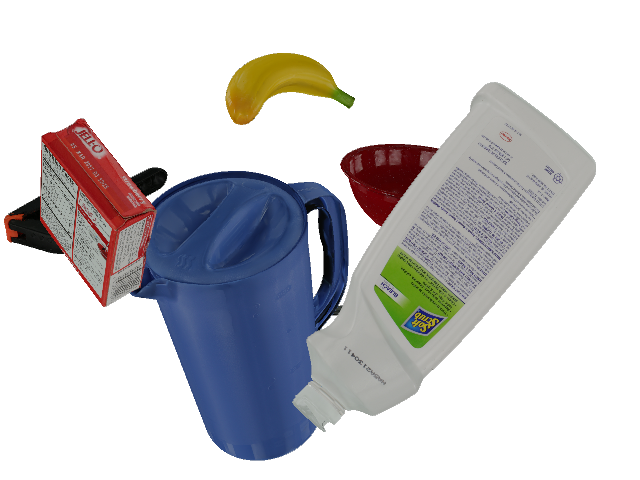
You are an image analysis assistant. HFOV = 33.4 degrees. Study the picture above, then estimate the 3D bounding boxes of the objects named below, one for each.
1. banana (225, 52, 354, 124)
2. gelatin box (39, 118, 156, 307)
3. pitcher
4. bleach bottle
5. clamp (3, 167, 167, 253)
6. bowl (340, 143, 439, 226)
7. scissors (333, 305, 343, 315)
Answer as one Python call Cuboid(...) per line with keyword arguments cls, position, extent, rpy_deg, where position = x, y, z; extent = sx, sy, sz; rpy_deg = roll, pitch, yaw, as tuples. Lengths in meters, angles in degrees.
Cuboid(cls="banana", position=(-0.037, -0.144, 0.981), extent=(0.070, 0.037, 0.197), rpy_deg=(37, 29, 20))
Cuboid(cls="gelatin box", position=(-0.130, -0.015, 0.615), extent=(0.030, 0.073, 0.089), rpy_deg=(-30, -20, -30))
Cuboid(cls="pitcher", position=(-0.055, 0.067, 0.894), extent=(0.149, 0.243, 0.145), rpy_deg=(2, 43, 12))
Cuboid(cls="bleach bottle", position=(0.069, 0.018, 0.711), extent=(0.102, 0.250, 0.068), rpy_deg=(40, -10, 11))
Cuboid(cls="clamp", position=(-0.219, -0.029, 1.046), extent=(0.171, 0.039, 0.120), rpy_deg=(0, 34, -9))
Cuboid(cls="bowl", position=(0.098, -0.047, 1.089), extent=(0.162, 0.055, 0.162), rpy_deg=(5, 24, -2))
Cuboid(cls="scissors", position=(-0.023, 0.089, 1.196), extent=(0.201, 0.016, 0.096), rpy_deg=(4, 24, -5))
